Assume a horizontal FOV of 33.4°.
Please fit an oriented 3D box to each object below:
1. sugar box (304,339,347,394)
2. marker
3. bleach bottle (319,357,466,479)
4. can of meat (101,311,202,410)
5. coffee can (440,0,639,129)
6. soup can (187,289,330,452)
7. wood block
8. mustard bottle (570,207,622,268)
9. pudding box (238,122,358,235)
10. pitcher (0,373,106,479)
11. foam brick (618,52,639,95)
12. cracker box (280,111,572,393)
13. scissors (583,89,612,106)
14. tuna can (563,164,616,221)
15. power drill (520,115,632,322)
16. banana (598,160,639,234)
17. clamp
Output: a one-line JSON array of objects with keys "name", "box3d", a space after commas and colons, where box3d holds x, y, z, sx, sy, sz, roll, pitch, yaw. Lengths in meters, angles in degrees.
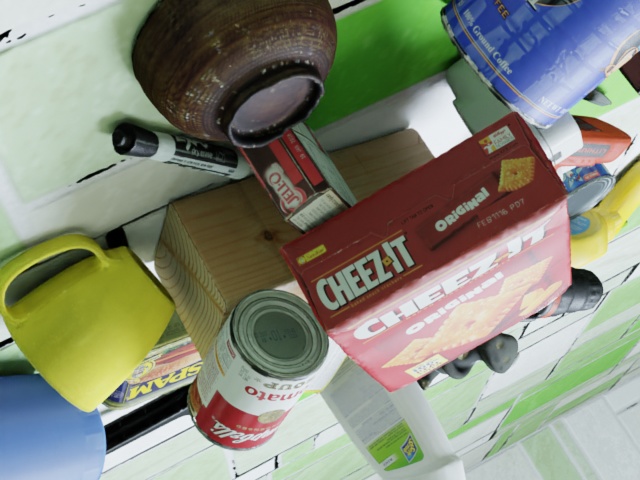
[{"name": "sugar box", "box3d": [-0.029, 0.098, 1.007, 0.093, 0.048, 0.176, -57, 151, 9]}, {"name": "marker", "box3d": [-0.084, -0.054, 0.653, 0.020, 0.020, 0.120, -40, 158, 22]}, {"name": "bleach bottle", "box3d": [0.071, 0.194, 1.095, 0.067, 0.251, 0.103, -3, 146, -51]}, {"name": "can of meat", "box3d": [-0.130, 0.080, 0.844, 0.101, 0.057, 0.084, -19, 154, -29]}, {"name": "coffee can", "box3d": [0.158, -0.150, 0.641, 0.140, 0.103, 0.102, -41, 157, 27]}, {"name": "soup can", "box3d": [-0.042, 0.086, 0.702, 0.068, 0.068, 0.102, -16, 153, -34]}, {"name": "wood block", "box3d": [-0.005, 0.000, 0.780, 0.205, 0.091, 0.090, -19, 155, -27]}, {"name": "mustard bottle", "box3d": [0.251, 0.007, 1.153, 0.191, 0.058, 0.096, -22, -164, -25]}, {"name": "pudding box", "box3d": [-0.014, -0.043, 0.671, 0.039, 0.090, 0.113, -35, 159, 8]}, {"name": "pitcher", "box3d": [-0.278, 0.160, 0.751, 0.242, 0.149, 0.145, -1, 129, -58]}, {"name": "foam brick", "box3d": [0.278, -0.148, 0.877, 0.051, 0.053, 0.078, -40, 158, 22]}, {"name": "cracker box", "box3d": [0.083, 0.021, 0.712, 0.164, 0.072, 0.213, -31, 159, 3]}, {"name": "scissors", "box3d": [0.190, -0.118, 0.880, 0.096, 0.016, 0.201, -34, 159, 10]}, {"name": "tuna can", "box3d": [0.259, -0.051, 1.099, 0.086, 0.034, 0.086, -26, 159, -11]}, {"name": "power drill", "box3d": [0.204, -0.015, 0.935, 0.184, 0.057, 0.188, 1, 115, -35]}, {"name": "banana", "box3d": [0.355, -0.051, 1.232, 0.069, 0.037, 0.198, -42, 165, -21]}, {"name": "clamp", "box3d": [-0.110, 0.135, 1.022, 0.209, 0.036, 0.165, -9, 146, -47]}]
